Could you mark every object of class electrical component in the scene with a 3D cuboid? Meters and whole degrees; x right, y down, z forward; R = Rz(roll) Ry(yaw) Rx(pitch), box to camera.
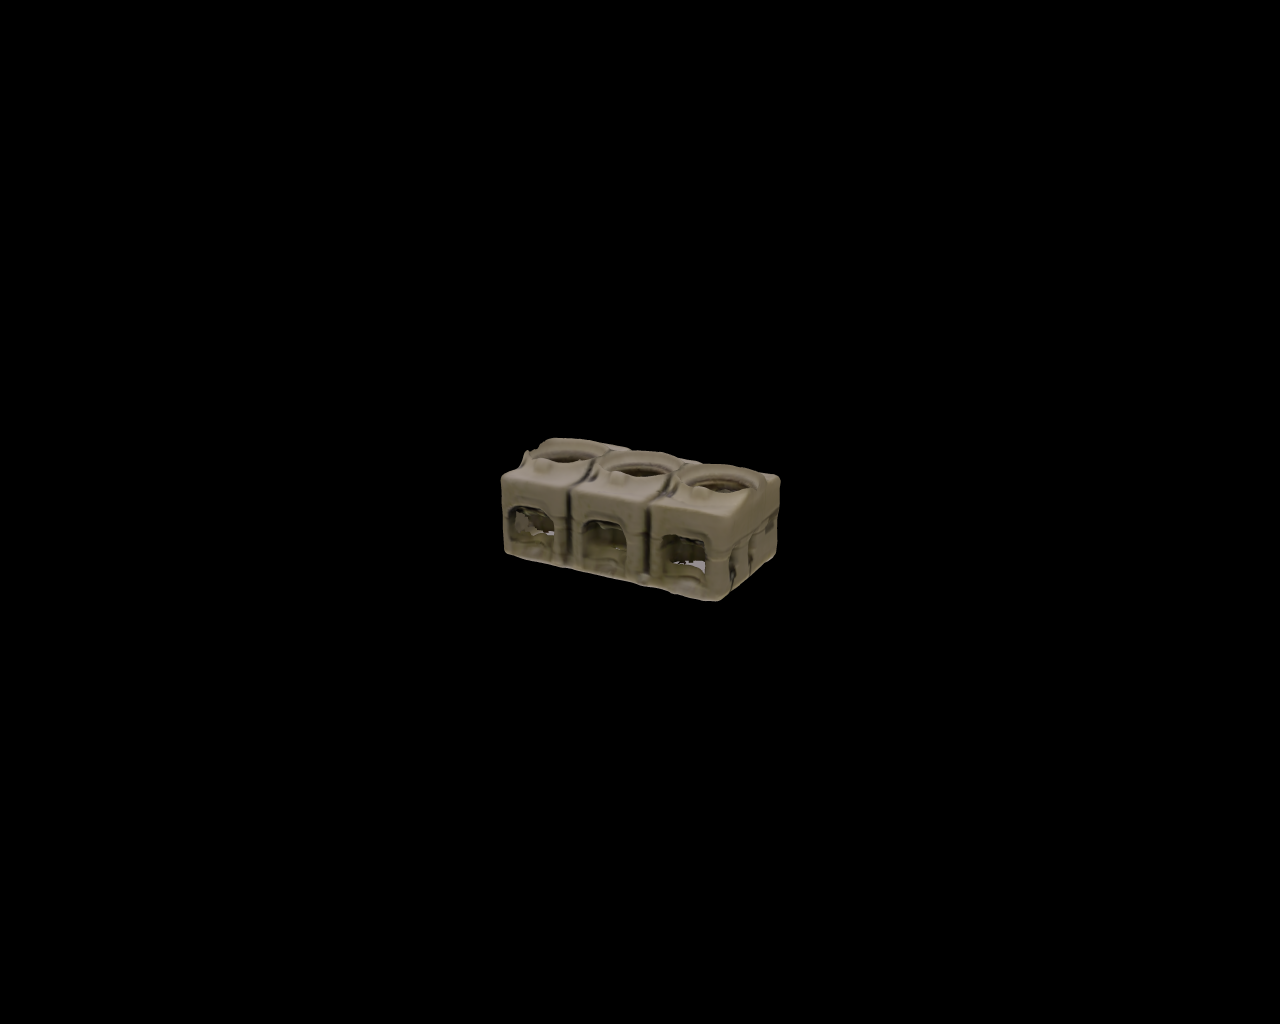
[{"bbox_3d":[0.001,-0.003,0.650,0.150,0.061,0.090,11,23,27],"label":"electrical component"}]
